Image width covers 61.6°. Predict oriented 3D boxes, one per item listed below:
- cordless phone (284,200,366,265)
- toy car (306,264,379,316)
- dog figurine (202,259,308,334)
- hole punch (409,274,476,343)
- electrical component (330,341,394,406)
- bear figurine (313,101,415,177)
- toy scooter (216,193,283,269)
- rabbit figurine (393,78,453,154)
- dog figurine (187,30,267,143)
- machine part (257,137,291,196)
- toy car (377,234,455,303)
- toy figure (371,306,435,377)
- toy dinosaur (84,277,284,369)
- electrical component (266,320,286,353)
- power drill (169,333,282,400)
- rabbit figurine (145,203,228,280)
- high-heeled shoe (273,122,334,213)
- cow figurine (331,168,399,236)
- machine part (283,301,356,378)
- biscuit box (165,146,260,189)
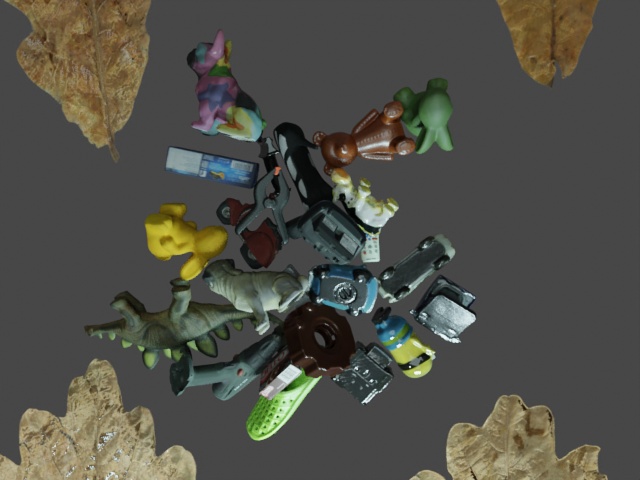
[{"bbox_3d":[-0.002,-0.004,1.194,0.146,0.184,0.089,42,61,-20],"label":"cordless phone"},{"bbox_3d":[0.051,0.101,1.227,0.162,0.103,0.109,10,107,4],"label":"toy car"},{"bbox_3d":[-0.143,0.088,1.183,0.172,0.121,0.191,-38,77,-21],"label":"dog figurine"},{"bbox_3d":[0.293,0.157,1.251,0.142,0.092,0.115,31,127,-6],"label":"hole punch"},{"bbox_3d":[0.107,0.309,1.279,0.115,0.058,0.134,39,97,-6],"label":"electrical component"},{"bbox_3d":[0.090,-0.216,1.173,0.196,0.132,0.120,-17,97,-3],"label":"bear figurine"},{"bbox_3d":[-0.140,-0.032,1.227,0.135,0.075,0.184,-32,92,2],"label":"toy scooter"},{"bbox_3d":[0.227,-0.264,1.141,0.121,0.170,0.159,-6,97,2],"label":"rabbit figurine"},{"bbox_3d":[-0.201,-0.333,1.167,0.192,0.108,0.219,10,95,7],"label":"dog figurine"},{"bbox_3d":[-0.106,-0.165,1.212,0.039,0.084,0.138,-26,110,-24],"label":"machine part"},{"bbox_3d":[0.219,0.065,1.240,0.202,0.056,0.073,-39,74,6],"label":"toy car"},{"bbox_3d":[0.191,0.240,1.257,0.089,0.082,0.180,-44,97,2],"label":"toy figure"},{"bbox_3d":[-0.318,0.191,1.249,0.472,0.105,0.198,-10,106,4],"label":"toy dinosaur"},{"bbox_3d":[-0.068,0.232,1.279,0.102,0.045,0.078,-41,67,3],"label":"electrical component"},{"bbox_3d":[-0.219,0.280,1.206,0.232,0.207,0.086,-52,54,33],"label":"power drill"},{"bbox_3d":[-0.293,0.006,1.206,0.173,0.122,0.162,5,106,4],"label":"rabbit figurine"},{"bbox_3d":[-0.046,-0.141,1.224,0.086,0.145,0.248,-28,128,-35],"label":"high-heeled shoe"},{"bbox_3d":[0.082,-0.085,1.192,0.167,0.068,0.098,36,120,-1],"label":"cow figurine"},{"bbox_3d":[0.003,0.223,1.210,0.179,0.179,0.056,46,130,-5],"label":"machine part"},{"bbox_3d":[-0.241,-0.164,1.214,0.203,0.063,0.059,12,97,-2],"label":"biscuit box"}]
